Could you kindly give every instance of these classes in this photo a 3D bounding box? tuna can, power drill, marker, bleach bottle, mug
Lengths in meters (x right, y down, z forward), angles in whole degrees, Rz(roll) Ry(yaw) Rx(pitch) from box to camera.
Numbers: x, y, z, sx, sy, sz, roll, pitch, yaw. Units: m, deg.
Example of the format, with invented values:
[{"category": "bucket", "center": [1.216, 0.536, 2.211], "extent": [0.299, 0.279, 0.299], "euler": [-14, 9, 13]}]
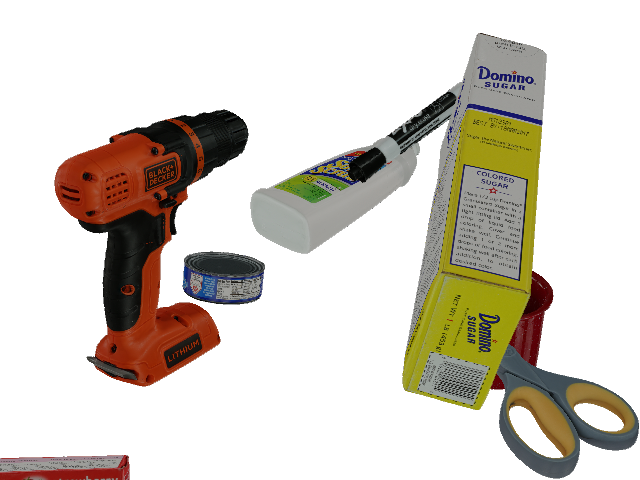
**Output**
[{"category": "tuna can", "center": [-0.103, 0.039, 1.128], "extent": [0.086, 0.034, 0.086], "euler": [6, 14, -2]}, {"category": "power drill", "center": [-0.118, 0.002, 0.812], "extent": [0.057, 0.188, 0.184], "euler": [14, 26, 34]}, {"category": "marker", "center": [0.068, -0.081, 0.809], "extent": [0.121, 0.020, 0.020], "euler": [-37, 14, -19]}, {"category": "bleach bottle", "center": [0.033, -0.074, 1.355], "extent": [0.103, 0.068, 0.250], "euler": [25, 43, 34]}, {"category": "mug", "center": [0.151, 0.070, 0.946], "extent": [0.093, 0.081, 0.117], "euler": [-1, 30, -4]}]

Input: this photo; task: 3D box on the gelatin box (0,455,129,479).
[{"category": "gelatin box", "center": [-0.143, 0.151, 0.553], "extent": [0.089, 0.073, 0.030], "euler": [-1, 4, -3]}]

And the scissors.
[{"category": "scissors", "center": [0.144, 0.083, 0.719], "extent": [0.096, 0.016, 0.202], "euler": [-1, 32, -7]}]

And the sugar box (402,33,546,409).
[{"category": "sugar box", "center": [0.080, -0.014, 0.536], "extent": [0.048, 0.176, 0.093], "euler": [15, -42, 3]}]
